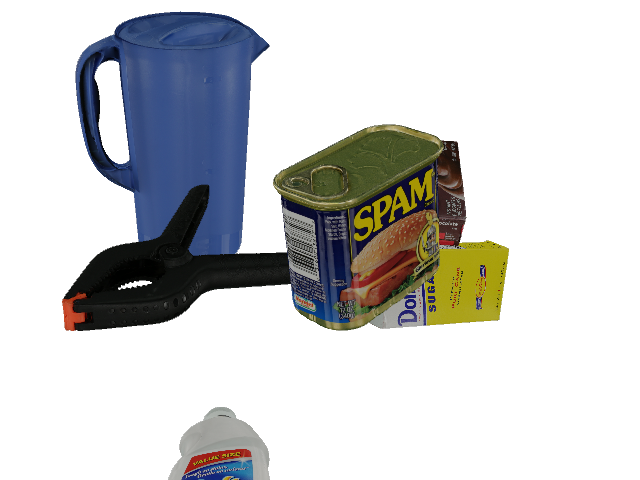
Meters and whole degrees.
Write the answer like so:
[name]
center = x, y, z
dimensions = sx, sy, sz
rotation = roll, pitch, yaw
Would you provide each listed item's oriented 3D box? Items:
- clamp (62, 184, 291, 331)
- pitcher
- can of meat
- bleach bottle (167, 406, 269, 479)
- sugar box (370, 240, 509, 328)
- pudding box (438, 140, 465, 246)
[clamp]
center = -0.123, 0.017, 0.874
dimensions = 0.209, 0.036, 0.165
rotation = -21, 39, -32
[pitcher]
center = -0.143, -0.098, 1.066
dimensions = 0.149, 0.243, 0.144
rotation = 13, 28, 21
[can of meat]
center = 0.025, -0.008, 0.613
dimensions = 0.058, 0.084, 0.101
rotation = 22, 39, 39
[bleach bottle]
center = -0.089, 0.214, 0.840
dimensions = 0.102, 0.068, 0.251
rotation = -3, 26, -3
[sugar box]
center = 0.136, 0.050, 1.245
dimensions = 0.175, 0.093, 0.048
rotation = -3, 14, -34
[pudding box]
center = 0.079, -0.046, 0.953
dimensions = 0.090, 0.039, 0.113
rotation = 5, 40, -2
